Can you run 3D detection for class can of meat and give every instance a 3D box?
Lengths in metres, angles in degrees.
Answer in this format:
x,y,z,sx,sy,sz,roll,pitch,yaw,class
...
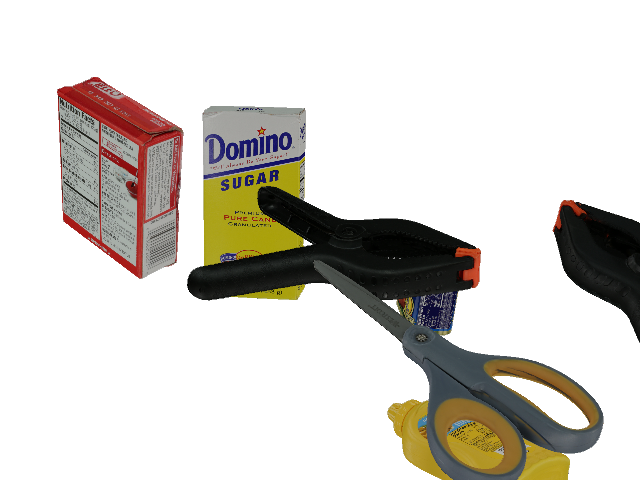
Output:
x,y,z,sx,sy,sz,roll,pitch,yaw,class
0.116,0.045,1.146,0.057,0.084,0.102,6,18,-5,can of meat

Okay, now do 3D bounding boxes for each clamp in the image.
x,y,z,sx,sy,sz,roll,pitch,yaw,class
0.232,0.029,0.727,0.120,0.039,0.172,-7,44,-28,clamp
0.019,0.004,0.826,0.210,0.036,0.164,3,29,10,clamp

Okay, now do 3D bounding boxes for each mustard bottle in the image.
x,y,z,sx,sy,sz,roll,pitch,yaw,class
0.136,0.199,1.027,0.096,0.058,0.192,-14,24,-38,mustard bottle

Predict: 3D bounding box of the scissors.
x,y,z,sx,sy,sz,roll,pitch,yaw,class
0.049,0.069,0.570,0.202,0.016,0.096,23,44,31,scissors

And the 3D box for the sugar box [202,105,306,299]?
x,y,z,sx,sy,sz,roll,pitch,yaw,class
-0.062,-0.035,0.997,0.093,0.176,0.048,2,16,7,sugar box

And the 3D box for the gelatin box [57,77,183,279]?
x,y,z,sx,sy,sz,roll,pitch,yaw,class
-0.110,-0.035,0.585,0.073,0.089,0.030,32,41,32,gelatin box
